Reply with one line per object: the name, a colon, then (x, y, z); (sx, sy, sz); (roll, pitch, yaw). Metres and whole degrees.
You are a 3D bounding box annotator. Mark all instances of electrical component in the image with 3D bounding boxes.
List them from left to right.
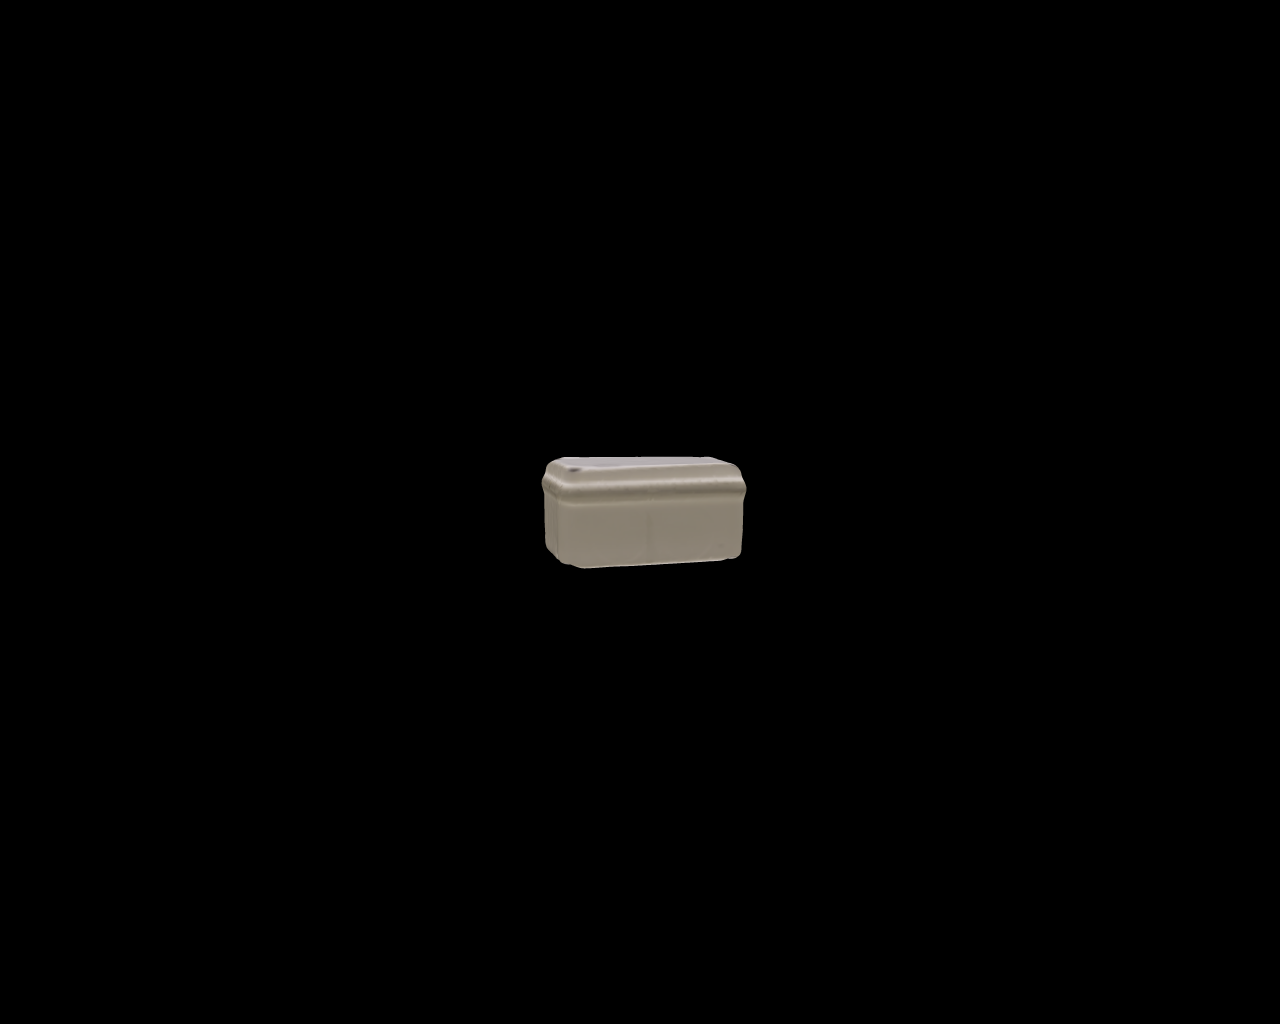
electrical component: (0.001, -0.003, 0.650); (0.113, 0.057, 0.078); (-2, 8, -14)
